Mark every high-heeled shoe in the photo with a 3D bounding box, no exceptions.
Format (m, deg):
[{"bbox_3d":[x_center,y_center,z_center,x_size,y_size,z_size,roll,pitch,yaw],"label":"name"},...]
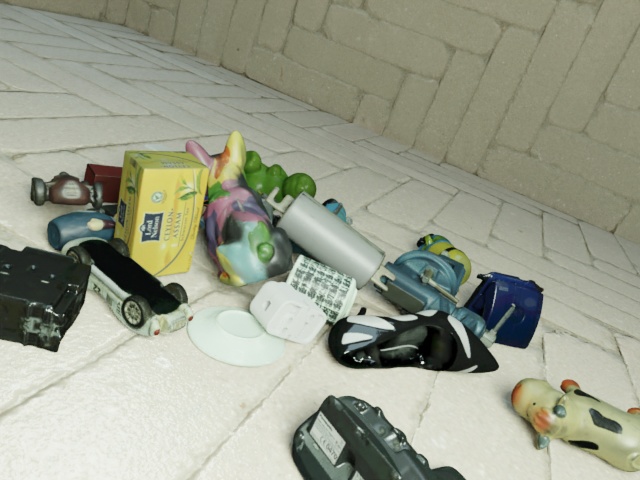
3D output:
[{"bbox_3d":[0.135,0.159,0.749,0.249,0.086,0.145,18,24,6],"label":"high-heeled shoe"}]

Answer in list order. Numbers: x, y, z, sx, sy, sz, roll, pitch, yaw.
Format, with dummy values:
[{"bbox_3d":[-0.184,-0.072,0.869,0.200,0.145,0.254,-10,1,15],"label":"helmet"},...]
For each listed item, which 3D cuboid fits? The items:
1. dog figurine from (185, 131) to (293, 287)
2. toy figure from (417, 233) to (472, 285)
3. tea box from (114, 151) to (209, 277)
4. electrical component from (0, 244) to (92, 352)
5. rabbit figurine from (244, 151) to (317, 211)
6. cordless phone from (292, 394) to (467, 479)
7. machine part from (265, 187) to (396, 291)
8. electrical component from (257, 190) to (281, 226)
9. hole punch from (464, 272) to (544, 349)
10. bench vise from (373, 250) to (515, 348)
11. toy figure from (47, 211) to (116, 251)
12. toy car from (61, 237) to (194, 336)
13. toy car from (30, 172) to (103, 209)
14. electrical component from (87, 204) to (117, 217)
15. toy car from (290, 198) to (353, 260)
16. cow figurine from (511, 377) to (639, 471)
[{"bbox_3d":[-0.125,-0.051,0.790,0.108,0.219,0.192,-18,7,-16],"label":"dog figurine"},{"bbox_3d":[0.259,0.037,1.143,0.082,0.089,0.180,12,25,-9],"label":"toy figure"},{"bbox_3d":[-0.224,-0.035,0.750,0.098,0.169,0.068,-9,36,-41],"label":"tea box"},{"bbox_3d":[-0.326,0.056,0.600,0.115,0.058,0.134,17,22,-16],"label":"electrical component"},{"bbox_3d":[-0.082,-0.096,1.109,0.170,0.121,0.159,7,-17,26],"label":"rabbit figurine"},{"bbox_3d":[0.077,0.226,0.552,0.184,0.088,0.147,16,17,-44],"label":"cordless phone"},{"bbox_3d":[0.016,0.001,0.854,0.243,0.079,0.079,37,21,-3],"label":"machine part"},{"bbox_3d":[-0.101,-0.048,1.020,0.078,0.045,0.102,36,-21,8],"label":"electrical component"},{"bbox_3d":[0.337,0.127,0.971,0.142,0.115,0.092,15,30,-14],"label":"hole punch"},{"bbox_3d":[0.214,0.086,0.933,0.224,0.128,0.240,21,30,16],"label":"bench vise"},{"bbox_3d":[-0.309,-0.016,0.781,0.064,0.057,0.154,11,13,39],"label":"toy figure"},{"bbox_3d":[-0.245,0.056,0.676,0.202,0.056,0.073,33,26,23],"label":"toy car"},{"bbox_3d":[-0.383,-0.076,0.805,0.089,0.053,0.202,-1,8,-29],"label":"toy car"},{"bbox_3d":[-0.327,-0.038,0.878,0.063,0.021,0.094,32,24,29],"label":"electrical component"},{"bbox_3d":[-0.002,-0.003,0.981,0.103,0.109,0.162,50,-26,-14],"label":"toy car"},{"bbox_3d":[0.353,0.249,0.727,0.195,0.085,0.127,24,15,7],"label":"cow figurine"}]
